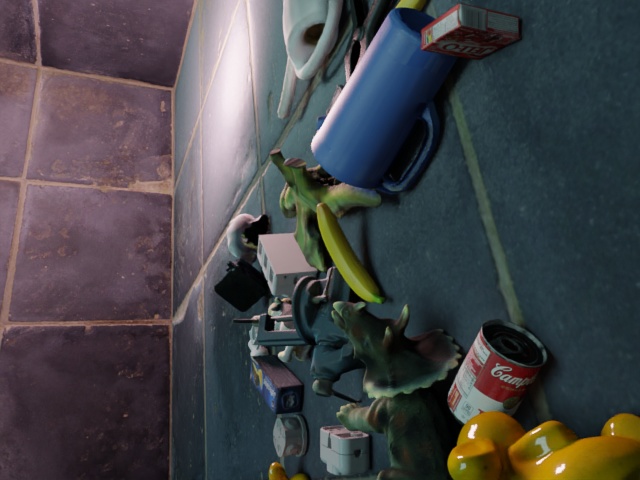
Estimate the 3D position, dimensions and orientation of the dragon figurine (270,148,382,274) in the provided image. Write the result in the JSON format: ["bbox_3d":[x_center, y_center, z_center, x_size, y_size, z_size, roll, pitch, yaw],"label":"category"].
[{"bbox_3d":[0.003,-0.050,0.985,0.417,0.123,0.238,-134,34,-55],"label":"dragon figurine"}]

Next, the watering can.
[{"bbox_3d":[-0.037,-0.431,1.100,0.341,0.104,0.228,135,135,-56],"label":"watering can"}]

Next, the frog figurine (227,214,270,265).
[{"bbox_3d":[-0.209,0.006,1.396,0.157,0.123,0.138,-24,84,51],"label":"frog figurine"}]
